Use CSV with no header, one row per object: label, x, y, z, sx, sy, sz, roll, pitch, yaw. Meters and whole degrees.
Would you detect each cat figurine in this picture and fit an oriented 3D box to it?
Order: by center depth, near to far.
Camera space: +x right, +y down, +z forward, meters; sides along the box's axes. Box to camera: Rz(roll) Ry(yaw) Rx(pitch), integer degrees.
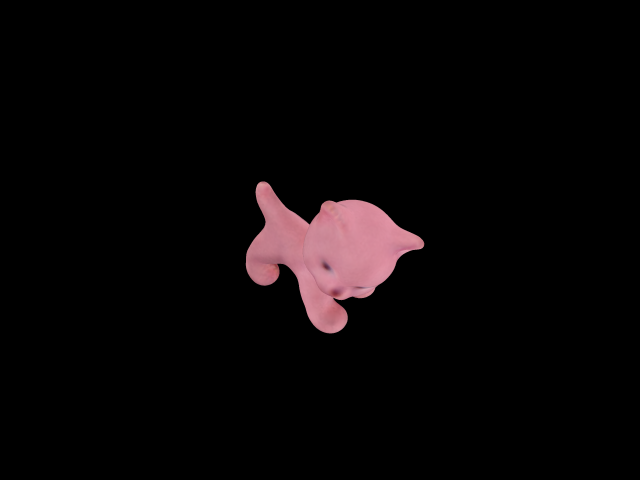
cat figurine,0.004,0.001,0.400,0.127,0.118,0.067,32,58,23
